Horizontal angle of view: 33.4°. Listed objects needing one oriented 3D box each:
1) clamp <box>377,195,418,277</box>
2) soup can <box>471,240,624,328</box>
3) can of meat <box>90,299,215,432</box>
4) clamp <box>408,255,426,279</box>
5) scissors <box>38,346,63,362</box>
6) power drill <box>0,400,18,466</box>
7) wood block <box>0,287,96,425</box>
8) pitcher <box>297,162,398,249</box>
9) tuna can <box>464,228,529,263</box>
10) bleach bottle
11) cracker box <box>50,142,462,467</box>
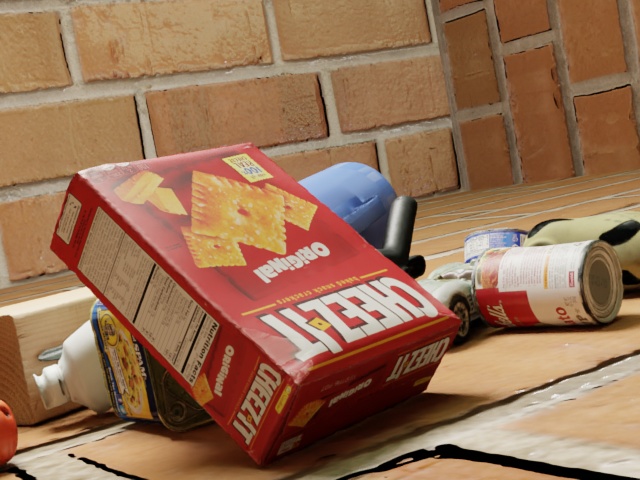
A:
[{"bbox_3d":[0.066,0.029,0.965,0.039,0.120,0.171,-19,3,29],"label":"clamp"},{"bbox_3d":[0.183,0.036,0.860,0.102,0.068,0.068,-6,5,43],"label":"soup can"},{"bbox_3d":[-0.115,0.081,0.753,0.057,0.102,0.084,-14,3,-37],"label":"can of meat"},{"bbox_3d":[0.035,0.059,1.130,0.210,0.036,0.164,-12,10,2],"label":"clamp"},{"bbox_3d":[-0.136,0.058,0.893,0.201,0.096,0.016,4,-27,-26],"label":"scissors"},{"bbox_3d":[-0.316,0.141,0.735,0.184,0.057,0.188,-8,5,-27],"label":"power drill"},{"bbox_3d":[-0.199,0.089,0.932,0.090,0.091,0.205,-7,4,40],"label":"wood block"},{"bbox_3d":[-0.007,0.001,1.055,0.149,0.145,0.242,21,29,23],"label":"pitcher"},{"bbox_3d":[0.201,0.015,1.169,0.086,0.034,0.086,2,-17,0],"label":"tuna can"},{"bbox_3d":[-0.099,0.082,0.849,0.250,0.102,0.068,-20,28,-18],"label":"bleach bottle"},{"bbox_3d":[-0.041,0.026,0.682,0.214,0.072,0.163,40,33,28],"label":"cracker box"}]
